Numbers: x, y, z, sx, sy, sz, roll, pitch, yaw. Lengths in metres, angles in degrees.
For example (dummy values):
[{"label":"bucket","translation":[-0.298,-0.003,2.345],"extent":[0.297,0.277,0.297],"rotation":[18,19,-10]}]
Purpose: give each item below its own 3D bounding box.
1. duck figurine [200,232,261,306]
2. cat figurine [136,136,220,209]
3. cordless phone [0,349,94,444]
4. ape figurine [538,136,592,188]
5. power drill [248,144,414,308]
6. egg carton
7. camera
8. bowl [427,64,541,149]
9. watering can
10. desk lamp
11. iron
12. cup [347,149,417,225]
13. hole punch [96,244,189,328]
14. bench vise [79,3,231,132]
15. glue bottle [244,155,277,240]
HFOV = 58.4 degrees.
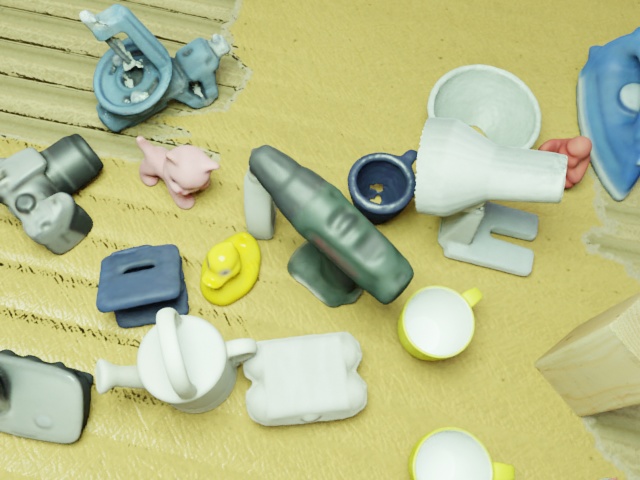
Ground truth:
[{"label":"duck figurine","translation":[-0.121,0.029,0.756],"extent":[0.077,0.086,0.105],"rotation":[28,70,9]},{"label":"cat figurine","translation":[-0.199,-0.103,0.790],"extent":[0.127,0.118,0.067],"rotation":[31,70,10]},{"label":"cordless phone","translation":[-0.347,0.168,0.639],"extent":[0.147,0.185,0.094],"rotation":[9,68,2]},{"label":"ape figurine","translation":[0.360,-0.121,0.830],"extent":[0.076,0.092,0.078],"rotation":[-12,69,-6]},{"label":"power drill","translation":[0.006,0.003,0.705],"extent":[0.229,0.208,0.076],"rotation":[38,72,13]},{"label":"egg carton","translation":[-0.019,0.173,0.710],"extent":[0.150,0.069,0.107],"rotation":[-7,68,-5]},{"label":"camera","translation":[-0.363,-0.079,0.783],"extent":[0.137,0.101,0.143],"rotation":[-41,75,-16]},{"label":"bowl","translation":[0.236,-0.174,0.857],"extent":[0.167,0.075,0.167],"rotation":[1,68,-2]},{"label":"watering can","translation":[-0.162,0.141,0.651],"extent":[0.173,0.194,0.101],"rotation":[-33,72,-14]},{"label":"desk lamp","translation":[0.210,-0.057,0.734],"extent":[0.203,0.213,0.118],"rotation":[14,68,4]},{"label":"iron","translation":[0.464,-0.201,0.839],"extent":[0.118,0.141,0.258],"rotation":[7,68,1]},{"label":"cup","translation":[0.090,-0.070,0.799],"extent":[0.091,0.095,0.118],"rotation":[42,73,14]},{"label":"hole punch","translation":[-0.232,0.052,0.740],"extent":[0.108,0.091,0.101],"rotation":[-12,69,-6]},{"label":"bench vise","translation":[-0.237,-0.262,0.798],"extent":[0.121,0.220,0.208],"rotation":[43,73,14]},{"label":"glue bottle","translation":[-0.079,-0.065,0.749],"extent":[0.037,0.173,0.078],"rotation":[4,68,0]}]
